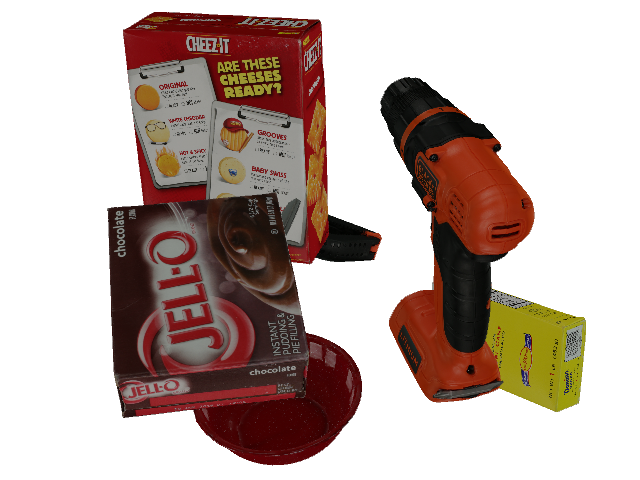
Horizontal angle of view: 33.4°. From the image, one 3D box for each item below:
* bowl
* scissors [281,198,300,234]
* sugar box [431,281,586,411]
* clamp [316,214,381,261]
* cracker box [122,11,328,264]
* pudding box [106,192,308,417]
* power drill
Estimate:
[{"bbox_3d":[-0.038,0.160,1.019,0.162,0.055,0.162,-5,37,3],"label":"bowl"},{"bbox_3d":[-0.076,0.035,0.848,0.096,0.016,0.201,0,44,9],"label":"scissors"},{"bbox_3d":[0.189,0.104,1.110,0.048,0.093,0.177,-12,20,-42],"label":"sugar box"},{"bbox_3d":[-0.033,-0.009,1.129,0.209,0.036,0.164,14,20,-13],"label":"clamp"},{"bbox_3d":[-0.080,-0.093,0.965,0.164,0.214,0.072,6,29,15],"label":"cracker box"},{"bbox_3d":[-0.059,0.029,0.531,0.090,0.039,0.113,-5,46,-9],"label":"pudding box"},{"bbox_3d":[0.081,0.000,0.725,0.057,0.188,0.184,-10,35,-11],"label":"power drill"}]
